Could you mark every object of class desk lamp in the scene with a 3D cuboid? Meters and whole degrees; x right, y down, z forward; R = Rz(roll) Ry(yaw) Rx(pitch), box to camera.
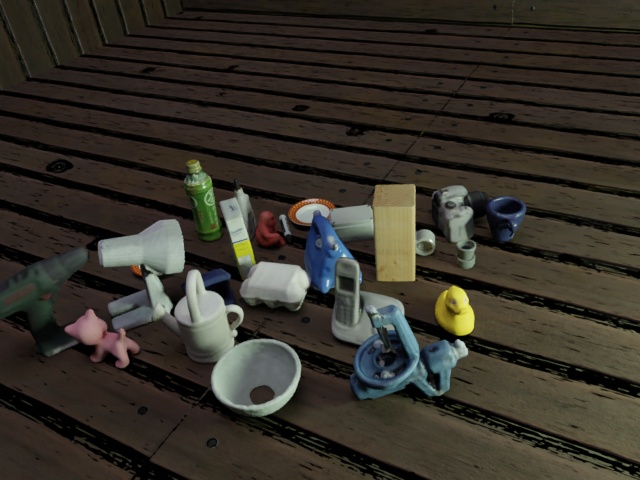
[{"bbox_3d":[-0.385,0.070,1.255,0.203,0.214,0.117,-21,38,-18],"label":"desk lamp"}]

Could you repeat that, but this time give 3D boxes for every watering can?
[{"bbox_3d":[-0.246,0.148,1.143,0.173,0.194,0.100,-19,38,-15],"label":"watering can"}]

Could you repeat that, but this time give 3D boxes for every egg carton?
[{"bbox_3d":[-0.099,0.104,1.285,0.150,0.069,0.107,5,38,15],"label":"egg carton"}]

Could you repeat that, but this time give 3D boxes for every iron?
[{"bbox_3d":[0.012,0.005,1.340,0.119,0.142,0.257,-14,37,-9],"label":"iron"}]

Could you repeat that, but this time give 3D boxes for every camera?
[{"bbox_3d":[0.359,-0.081,1.434,0.137,0.101,0.143,-11,36,-5],"label":"camera"}]

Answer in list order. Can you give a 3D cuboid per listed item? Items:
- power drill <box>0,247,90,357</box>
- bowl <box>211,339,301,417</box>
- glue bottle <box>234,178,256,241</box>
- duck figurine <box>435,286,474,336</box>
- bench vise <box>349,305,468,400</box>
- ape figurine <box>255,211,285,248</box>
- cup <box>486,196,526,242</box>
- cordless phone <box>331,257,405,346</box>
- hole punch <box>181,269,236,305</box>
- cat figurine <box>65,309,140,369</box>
[{"bbox_3d":[-0.570,0.135,1.202,0.230,0.209,0.075,-23,39,-21],"label":"power drill"},{"bbox_3d":[-0.113,0.267,1.061,0.167,0.075,0.167,-4,36,4],"label":"bowl"},{"bbox_3d":[-0.199,-0.082,1.467,0.037,0.173,0.078,0,37,10],"label":"glue bottle"},{"bbox_3d":[0.275,0.132,1.171,0.077,0.086,0.104,-12,36,-7],"label":"duck figurine"},{"bbox_3d":[0.148,0.182,1.009,0.208,0.220,0.121,-19,38,-16],"label":"bench vise"},{"bbox_3d":[-0.130,-0.031,1.454,0.076,0.092,0.078,-3,36,6],"label":"ape figurine"},{"bbox_3d":[0.443,-0.037,1.365,0.091,0.095,0.117,-6,36,1],"label":"cup"},{"bbox_3d":[0.092,0.121,1.131,0.147,0.185,0.094,7,39,19],"label":"cordless phone"},{"bbox_3d":[-0.257,0.105,1.291,0.109,0.091,0.100,-23,39,-20],"label":"hole punch"},{"bbox_3d":[-0.449,0.196,1.177,0.127,0.118,0.067,5,38,16],"label":"cat figurine"}]
